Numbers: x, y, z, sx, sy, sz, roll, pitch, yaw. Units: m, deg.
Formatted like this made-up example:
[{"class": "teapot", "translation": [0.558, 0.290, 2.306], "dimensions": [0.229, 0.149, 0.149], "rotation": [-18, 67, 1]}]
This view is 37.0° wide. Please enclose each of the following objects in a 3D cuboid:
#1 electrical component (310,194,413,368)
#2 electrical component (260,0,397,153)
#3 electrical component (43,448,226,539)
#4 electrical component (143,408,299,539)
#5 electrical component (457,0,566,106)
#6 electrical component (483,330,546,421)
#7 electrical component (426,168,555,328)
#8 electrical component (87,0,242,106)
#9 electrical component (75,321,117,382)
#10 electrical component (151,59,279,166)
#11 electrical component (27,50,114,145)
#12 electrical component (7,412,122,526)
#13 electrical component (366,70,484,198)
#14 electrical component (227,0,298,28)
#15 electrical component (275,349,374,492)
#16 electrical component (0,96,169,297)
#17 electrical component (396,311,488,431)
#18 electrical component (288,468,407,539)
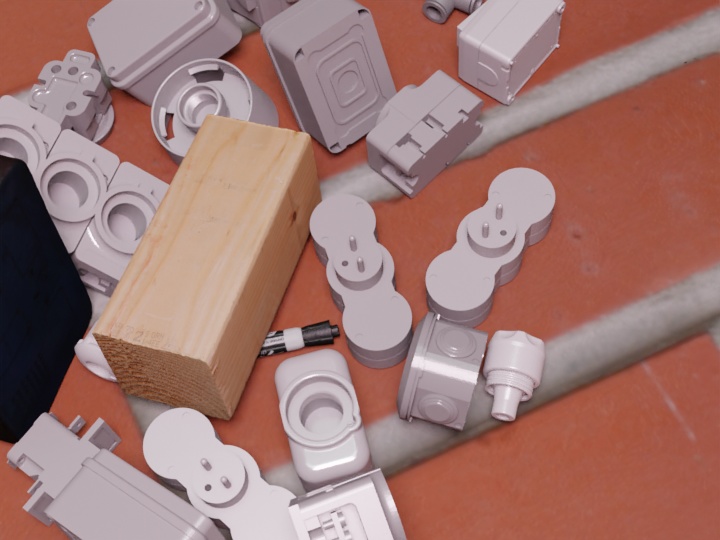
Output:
[{"class": "electrical component", "translation": [0.000, 0.000, 0.818], "dimensions": [0.052, 0.073, 0.138], "rotation": [-18, 63, -4]}, {"class": "electrical component", "translation": [-0.024, -0.164, 0.878], "dimensions": [0.078, 0.113, 0.057], "rotation": [-36, 47, -12]}, {"class": "electrical component", "translation": [-0.146, 0.180, 0.727], "dimensions": [0.113, 0.078, 0.057], "rotation": [25, 62, 29]}, {"class": "electrical component", "translation": [-0.095, 0.148, 0.749], "dimensions": [0.138, 0.073, 0.052], "rotation": [38, 73, 18]}, {"class": "electrical component", "translation": [0.129, -0.201, 0.915], "dimensions": [0.061, 0.061, 0.096], "rotation": [34, 71, 19]}, {"class": "electrical component", "translation": [0.111, 0.078, 0.786], "dimensions": [0.043, 0.043, 0.062], "rotation": [11, 66, 10]}, {"class": "electrical component", "translation": [0.100, -0.025, 0.822], "dimensions": [0.052, 0.073, 0.138], "rotation": [31, 70, 19]}, {"class": "electrical component", "translation": [-0.170, -0.207, 0.926], "dimensions": [0.113, 0.057, 0.078], "rotation": [-33, 63, 13]}, {"class": "electrical component", "translation": [-0.185, 0.051, 0.826], "dimensions": [0.048, 0.048, 0.062], "rotation": [20, 60, 14]}, {"class": "electrical component", "translation": [-0.125, -0.128, 0.913], "dimensions": [0.099, 0.064, 0.099], "rotation": [-4, 73, 13]}, {"class": "electrical component", "translation": [-0.244, -0.138, 0.919], "dimensions": [0.058, 0.057, 0.078], "rotation": [14, 66, 12]}, {"class": "electrical component", "translation": [-0.218, 0.141, 0.785], "dimensions": [0.064, 0.042, 0.081], "rotation": [30, 69, 22]}, {"class": "electrical component", "translation": [0.051, -0.114, 0.884], "dimensions": [0.056, 0.050, 0.089], "rotation": [40, 73, 21]}, {"class": "electrical component", "translation": [-0.094, -0.262, 0.965], "dimensions": [0.096, 0.061, 0.061], "rotation": [39, 73, 21]}, {"class": "electrical component", "translation": [-0.026, 0.109, 0.774], "dimensions": [0.054, 0.059, 0.095], "rotation": [-15, 63, -2]}, {"class": "electrical component", "translation": [-0.231, -0.055, 0.832], "dimensions": [0.150, 0.062, 0.089], "rotation": [30, 65, -18]}, {"class": "electrical component", "translation": [0.059, 0.074, 0.773], "dimensions": [0.051, 0.080, 0.080], "rotation": [15, 65, 7]}, {"class": "electrical component", "translation": [0.009, 0.207, 0.680], "dimensions": [0.062, 0.089, 0.150], "rotation": [-20, 83, -6]}]
